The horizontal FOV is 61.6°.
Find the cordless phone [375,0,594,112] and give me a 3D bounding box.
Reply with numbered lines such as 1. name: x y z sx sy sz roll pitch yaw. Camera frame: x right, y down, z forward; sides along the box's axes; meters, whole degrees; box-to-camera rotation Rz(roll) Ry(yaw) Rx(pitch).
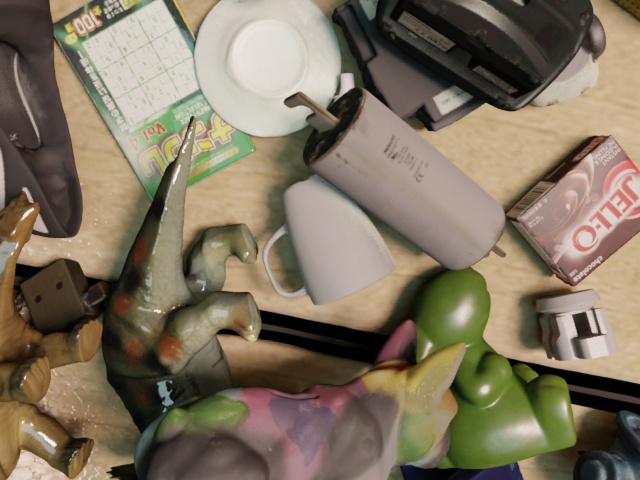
1. cordless phone: 0.141 -0.204 0.391 0.146 0.089 0.184 31 89 -5

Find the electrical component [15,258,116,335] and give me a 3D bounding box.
1. electrical component: -0.240 0.065 0.508 0.102 0.045 0.078 -37 72 4

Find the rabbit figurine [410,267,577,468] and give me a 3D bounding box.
1. rabbit figurine: 0.129 0.113 0.506 0.159 0.121 0.170 -18 84 10

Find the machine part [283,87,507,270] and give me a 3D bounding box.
1. machine part: 0.073 -0.047 0.450 0.243 0.079 0.079 35 99 -24

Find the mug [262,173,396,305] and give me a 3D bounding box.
1. mug: -0.001 -0.001 0.484 0.110 0.081 0.107 -23 91 9

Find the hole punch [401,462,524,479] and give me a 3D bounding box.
1. hole punch: 0.152 0.262 0.535 0.116 0.092 0.142 -18 98 -1

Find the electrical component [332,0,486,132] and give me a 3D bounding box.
1. electrical component: 0.089 -0.163 0.458 0.115 0.058 0.134 -28 101 7

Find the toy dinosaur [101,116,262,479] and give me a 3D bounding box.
1. toy dinosaur: -0.129 0.112 0.487 0.192 0.131 0.404 -16 96 2

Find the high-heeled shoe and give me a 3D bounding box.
1. high-heeled shoe: -0.232 -0.122 0.435 0.145 0.086 0.248 34 119 12

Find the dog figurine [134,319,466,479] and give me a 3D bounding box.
1. dog figurine: 0.004 0.132 0.393 0.219 0.108 0.191 -46 108 -14

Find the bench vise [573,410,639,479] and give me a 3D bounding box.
1. bench vise: 0.373 0.218 0.513 0.224 0.129 0.240 28 106 -6

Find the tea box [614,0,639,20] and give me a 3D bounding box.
1. tea box: 0.308 -0.273 0.433 0.098 0.068 0.169 33 101 -7

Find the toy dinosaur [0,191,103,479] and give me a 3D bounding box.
1. toy dinosaur: -0.313 0.169 0.482 0.199 0.105 0.470 24 109 14

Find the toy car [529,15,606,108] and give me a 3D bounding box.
1. toy car: 0.174 -0.212 0.451 0.073 0.056 0.201 -23 100 10
